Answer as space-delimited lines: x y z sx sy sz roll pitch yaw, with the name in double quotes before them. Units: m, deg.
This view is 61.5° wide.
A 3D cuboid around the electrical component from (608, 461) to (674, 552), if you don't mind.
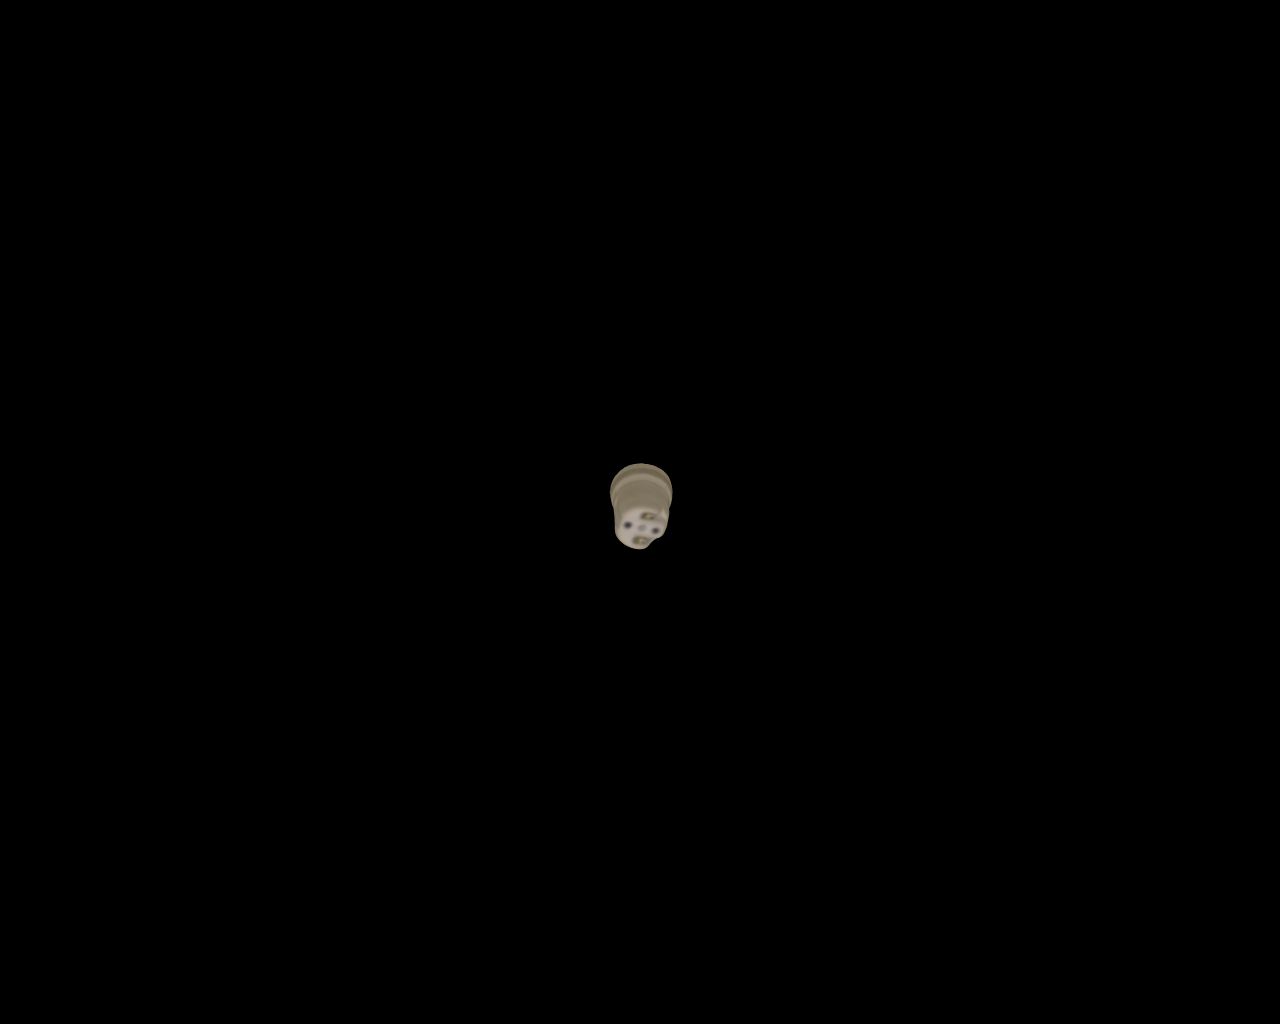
"electrical component" 0.001 -0.003 0.650 0.040 0.040 0.046 0 33 0
